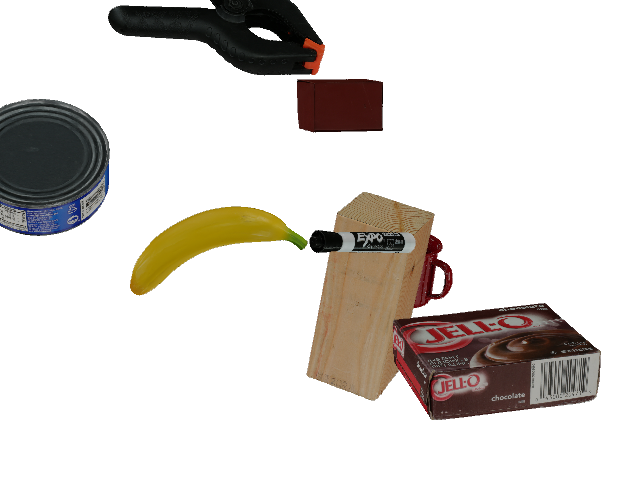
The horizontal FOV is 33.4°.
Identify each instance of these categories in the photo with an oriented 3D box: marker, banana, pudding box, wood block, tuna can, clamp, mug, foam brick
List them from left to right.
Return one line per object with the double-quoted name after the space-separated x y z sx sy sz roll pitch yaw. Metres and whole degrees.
-0.175 -0.045 0.665 0.086 0.086 0.034 0 -35 -10 "tuna can"
-0.115 0.006 1.056 0.198 0.069 0.037 -15 22 20 "banana"
-0.074 -0.191 0.873 0.171 0.120 0.039 20 -26 -4 "clamp"
0.020 -0.139 1.099 0.078 0.051 0.053 -3 13 -19 "foam brick"
0.036 0.001 0.915 0.120 0.020 0.020 1 -1 -45 "marker"
0.056 0.063 1.213 0.090 0.206 0.090 18 24 17 "wood block"
0.122 0.042 1.414 0.117 0.081 0.093 18 26 27 "mug"
0.111 0.076 0.694 0.113 0.039 0.090 -4 18 -10 "pudding box"
